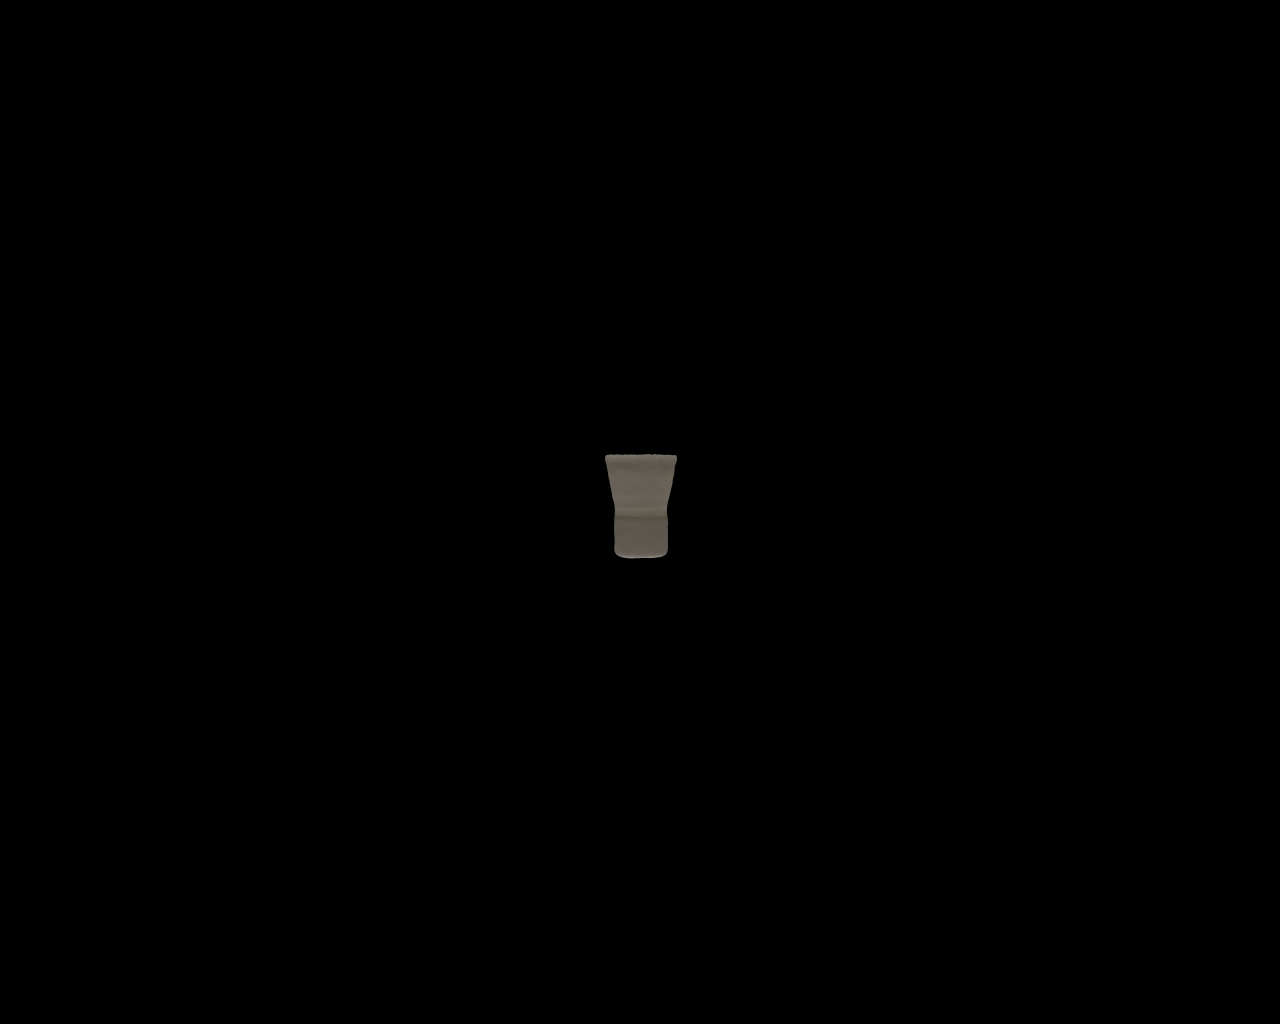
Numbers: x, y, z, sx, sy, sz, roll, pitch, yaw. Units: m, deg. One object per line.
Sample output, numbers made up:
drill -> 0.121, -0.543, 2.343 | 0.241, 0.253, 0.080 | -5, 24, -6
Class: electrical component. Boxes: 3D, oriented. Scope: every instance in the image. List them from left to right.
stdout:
electrical component -> 0.001, -0.003, 0.650 | 0.044, 0.065, 0.044 | 0, 5, 0
